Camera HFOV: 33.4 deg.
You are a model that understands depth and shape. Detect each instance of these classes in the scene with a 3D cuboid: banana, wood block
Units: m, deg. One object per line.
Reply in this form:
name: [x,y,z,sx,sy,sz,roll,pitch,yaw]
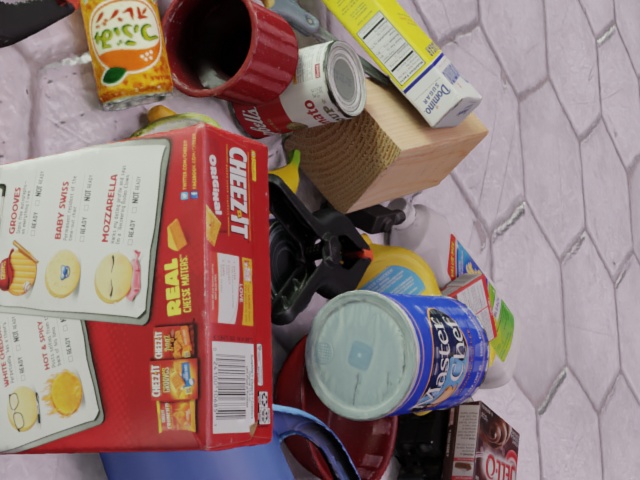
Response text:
banana: [-0.072,-0.057,0.884,0.197,0.037,0.069,14,52,-57]
wood block: [0.069,-0.099,1.036,0.091,0.090,0.205,50,29,13]

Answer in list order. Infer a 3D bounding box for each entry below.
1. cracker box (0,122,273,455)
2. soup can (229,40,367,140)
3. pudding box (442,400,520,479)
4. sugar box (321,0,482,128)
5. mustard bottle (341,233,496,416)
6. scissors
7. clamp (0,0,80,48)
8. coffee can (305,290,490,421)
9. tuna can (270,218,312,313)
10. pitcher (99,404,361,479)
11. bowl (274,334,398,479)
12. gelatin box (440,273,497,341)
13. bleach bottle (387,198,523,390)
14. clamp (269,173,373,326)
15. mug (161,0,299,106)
cracker box: [-0.130,0.036,0.595,0.072,0.214,0.164,13,72,-58]
soup can: [-0.019,-0.129,0.918,0.068,0.102,0.068,20,66,-55]
pudding box: [0.164,0.222,1.077,0.113,0.039,0.090,40,51,-47]
sugar box: [0.075,-0.183,0.999,0.176,0.048,0.093,47,20,9]
mustard bottle: [0.073,0.064,1.011,0.191,0.096,0.058,52,17,4]
scissors: [-0.019,-0.211,0.958,0.201,0.016,0.096,19,53,-32]
clamp: [-0.231,-0.163,0.649,0.209,0.036,0.164,22,64,-55]
coffee can: [0.068,0.095,0.894,0.140,0.103,0.103,7,76,-57]
tuna can: [-0.039,0.024,0.914,0.086,0.034,0.086,20,66,-55]
pitcher: [-0.067,0.175,0.738,0.149,0.145,0.243,-36,110,-56]
bowl: [0.008,0.143,0.939,0.161,0.055,0.162,20,66,-55]
gelatin box: [0.142,0.084,1.109,0.089,0.030,0.073,-27,109,-39]
bleach bottle: [0.140,0.053,1.168,0.250,0.068,0.102,51,46,-35]
clamp: [-0.006,0.001,0.901,0.171,0.039,0.120,-12,98,-64]
mug: [-0.074,-0.164,0.861,0.081,0.093,0.117,7,55,-62]
